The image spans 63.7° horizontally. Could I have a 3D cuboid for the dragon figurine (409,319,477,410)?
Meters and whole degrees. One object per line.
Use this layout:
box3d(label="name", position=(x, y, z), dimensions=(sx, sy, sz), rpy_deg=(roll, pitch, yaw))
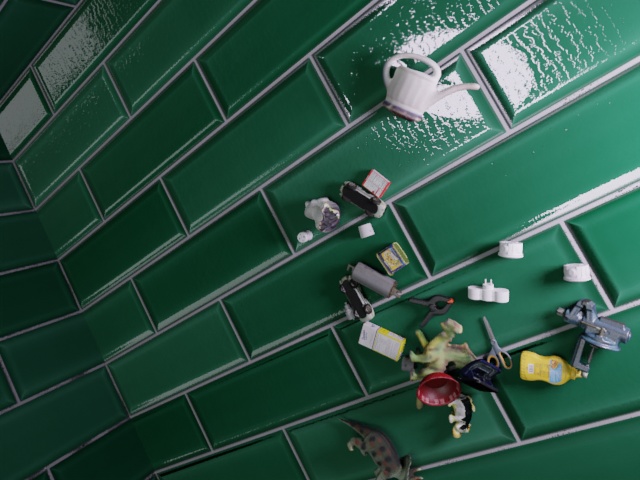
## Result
box3d(label="dragon figurine", position=(0.464, 0.467, 1.922), dimensions=(0.242, 0.124, 0.404), rpy_deg=(0, 110, 21))

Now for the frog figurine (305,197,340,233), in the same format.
box3d(label="frog figurine", position=(0.006, -0.105, 2.089), dimensions=(0.161, 0.123, 0.135), rpy_deg=(27, 127, 61))

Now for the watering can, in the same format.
box3d(label="watering can", position=(0.360, -0.517, 1.803), dimensions=(0.350, 0.105, 0.221), rpy_deg=(31, 113, 21))
